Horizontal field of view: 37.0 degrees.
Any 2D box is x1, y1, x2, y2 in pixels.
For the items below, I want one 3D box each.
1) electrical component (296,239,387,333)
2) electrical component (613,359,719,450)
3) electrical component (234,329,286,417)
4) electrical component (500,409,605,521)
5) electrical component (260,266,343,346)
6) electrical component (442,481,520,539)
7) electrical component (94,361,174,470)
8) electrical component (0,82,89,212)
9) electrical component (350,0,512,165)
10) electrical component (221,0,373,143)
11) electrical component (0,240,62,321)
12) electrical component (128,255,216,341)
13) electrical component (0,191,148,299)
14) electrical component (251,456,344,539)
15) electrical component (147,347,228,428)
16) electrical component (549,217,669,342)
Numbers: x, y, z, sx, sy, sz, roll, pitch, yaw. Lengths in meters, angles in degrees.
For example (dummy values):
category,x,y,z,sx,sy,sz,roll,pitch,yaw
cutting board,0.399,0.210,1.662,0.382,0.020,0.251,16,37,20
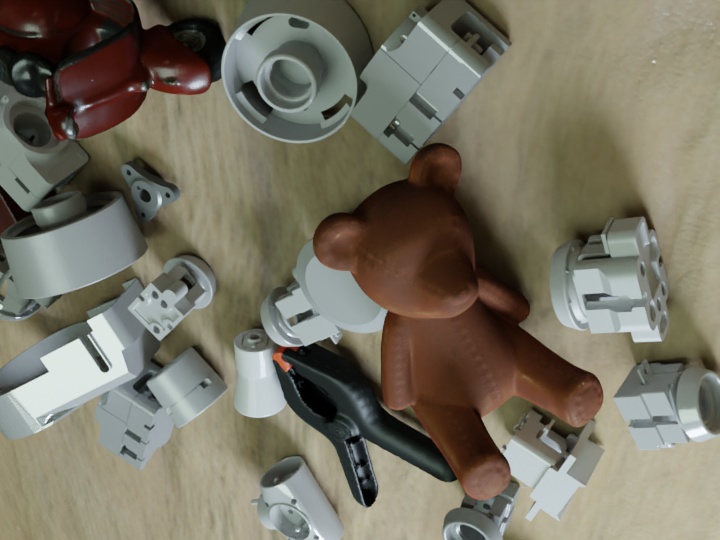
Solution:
category,x,y,z,sx,sy,sz,roll,pitch,yaw
electrical component,0.000,0.000,0.760,0.080,0.051,0.080,16,129,22
electrical component,0.204,0.088,0.699,0.055,0.048,0.066,-11,114,45
electrical component,-0.083,0.081,0.878,0.044,0.044,0.065,13,122,24
electrical component,0.135,0.139,0.781,0.064,0.042,0.081,33,132,13
electrical component,-0.041,0.029,0.811,0.055,0.048,0.066,-26,106,33
electrical component,0.094,0.192,0.834,0.048,0.055,0.066,22,130,18
electrical component,-0.202,0.128,0.977,0.056,0.050,0.089,31,133,10
electrical component,-0.268,-0.102,0.856,0.089,0.050,0.056,49,133,-7
electrical component,0.039,-0.118,0.653,0.056,0.050,0.089,42,134,0
electrical component,-0.041,-0.134,0.699,0.099,0.064,0.099,8,127,11
electrical component,-0.304,0.009,0.952,0.078,0.058,0.057,39,130,1
electrical component,-0.148,0.019,0.863,0.048,0.055,0.066,46,133,-4
electrical component,-0.229,-0.028,0.849,0.108,0.108,0.060,-4,113,34
electrical component,-0.064,0.210,0.953,0.079,0.044,0.077,-16,112,38
electrical component,-0.149,0.100,0.922,0.055,0.055,0.047,-33,97,42
electrical component,0.153,0.008,0.666,0.057,0.058,0.078,-5,118,31
